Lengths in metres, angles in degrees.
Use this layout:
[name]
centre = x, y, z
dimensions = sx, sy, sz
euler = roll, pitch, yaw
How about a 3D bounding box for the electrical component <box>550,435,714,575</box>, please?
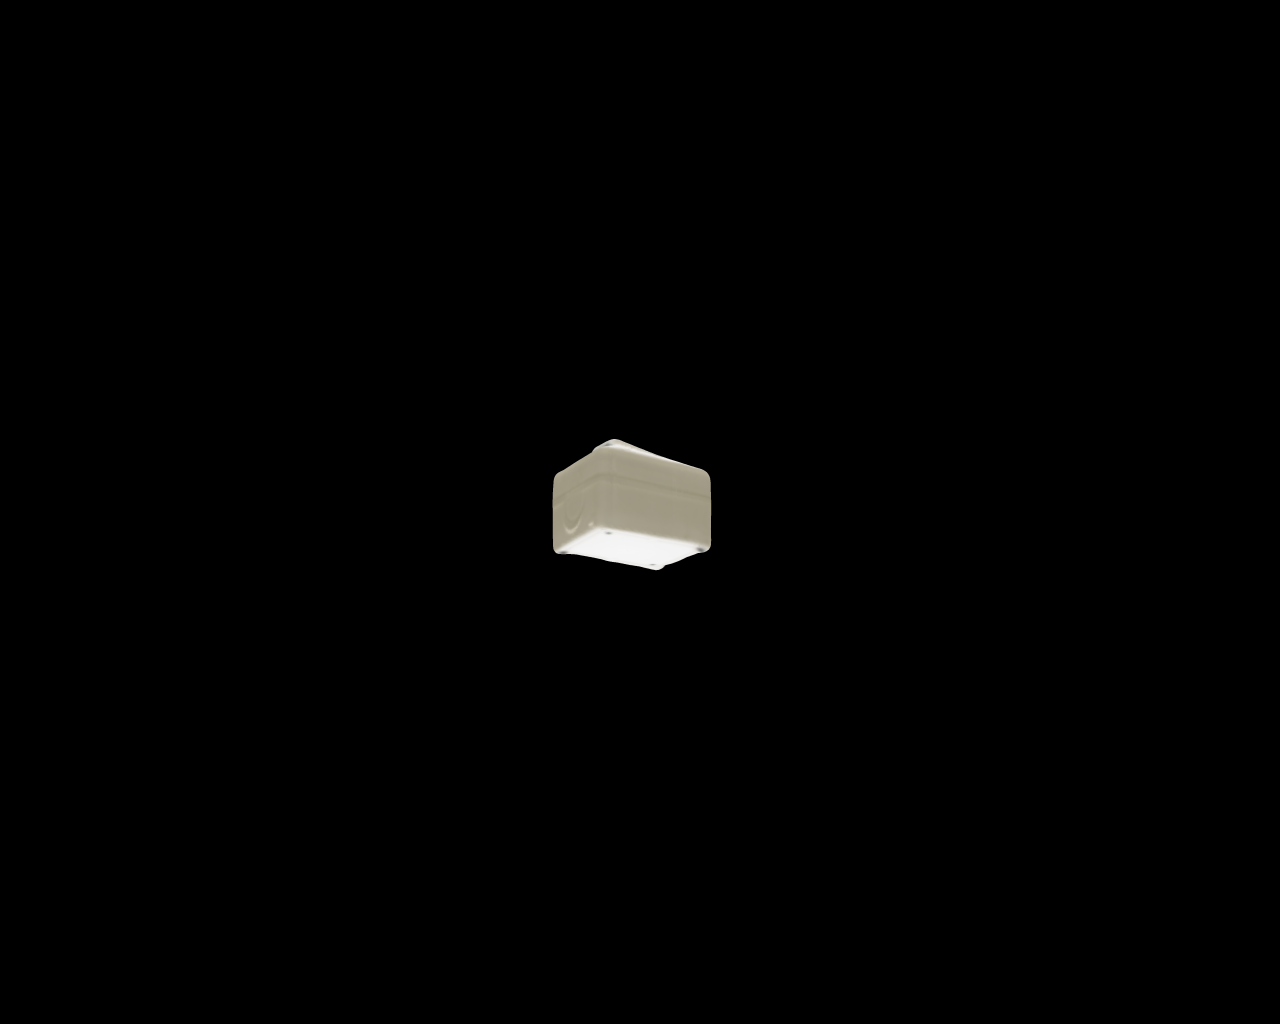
[electrical component]
centre = 0.001, -0.003, 0.650
dimensions = 0.096, 0.061, 0.061
euler = 12, -23, -31
